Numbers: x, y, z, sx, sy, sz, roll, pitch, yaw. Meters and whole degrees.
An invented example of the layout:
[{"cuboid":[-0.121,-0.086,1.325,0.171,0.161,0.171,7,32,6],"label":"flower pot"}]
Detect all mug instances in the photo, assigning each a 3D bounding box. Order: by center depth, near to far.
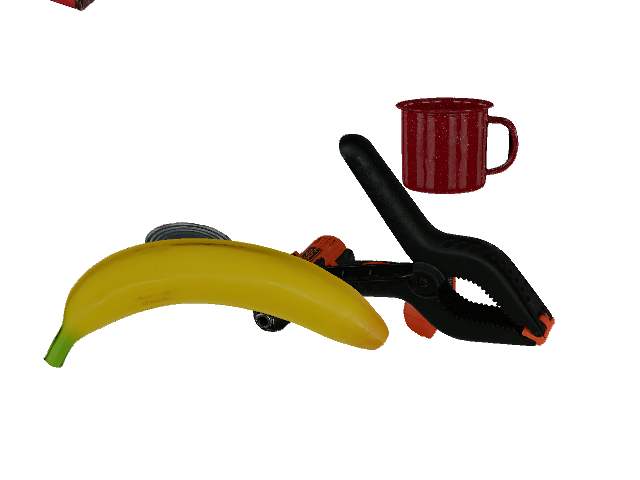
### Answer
[{"cuboid":[0.131,-0.091,1.027,0.117,0.081,0.093,2,15,11],"label":"mug"}]

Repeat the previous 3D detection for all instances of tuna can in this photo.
[{"cuboid":[-0.125,0.019,1.013,0.086,0.034,0.086,8,30,-5],"label":"tuna can"}]

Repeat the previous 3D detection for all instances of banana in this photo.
[{"cuboid":[-0.059,0.032,0.611,0.197,0.070,0.037,-2,20,-5],"label":"banana"}]

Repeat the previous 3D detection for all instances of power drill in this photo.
[{"cuboid":[0.040,0.054,1.142,0.188,0.057,0.184,9,29,22],"label":"power drill"}]

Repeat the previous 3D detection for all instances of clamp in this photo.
[{"cuboid":[0.083,0.014,0.819,0.210,0.165,0.036,23,44,15],"label":"clamp"}]

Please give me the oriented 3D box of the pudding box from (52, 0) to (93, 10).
[{"cuboid":[-0.195,-0.223,0.804,0.090,0.039,0.113,19,38,5],"label":"pudding box"}]
